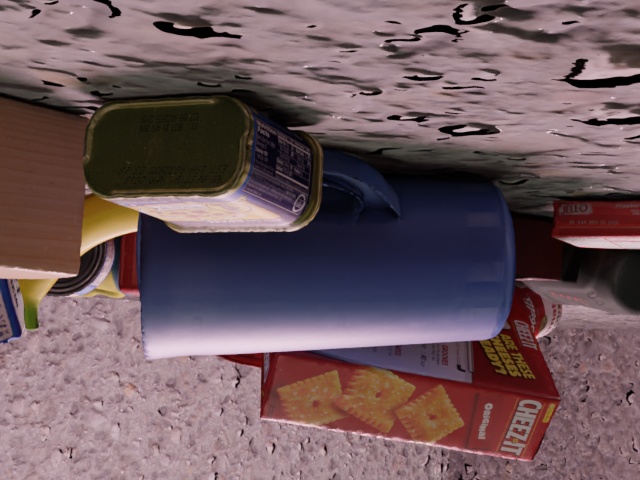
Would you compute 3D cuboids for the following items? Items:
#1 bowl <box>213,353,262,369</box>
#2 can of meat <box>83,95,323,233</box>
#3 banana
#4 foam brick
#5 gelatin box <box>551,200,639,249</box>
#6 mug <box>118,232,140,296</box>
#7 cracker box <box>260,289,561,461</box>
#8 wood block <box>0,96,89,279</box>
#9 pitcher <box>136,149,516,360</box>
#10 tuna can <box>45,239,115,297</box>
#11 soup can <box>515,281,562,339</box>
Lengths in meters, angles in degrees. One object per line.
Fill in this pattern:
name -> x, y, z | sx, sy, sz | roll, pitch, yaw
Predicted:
bowl -> -0.036, 0.058, 0.967 | 0.162, 0.055, 0.162 | 3, -160, -1
can of meat -> -0.061, -0.039, 0.561 | 0.102, 0.057, 0.083 | 0, 171, 24
banana -> -0.156, -0.005, 0.799 | 0.198, 0.069, 0.037 | -28, -164, 16
foam brick -> 0.157, 0.006, 0.887 | 0.078, 0.051, 0.053 | 6, 174, -33
gelatin box -> 0.219, -0.012, 0.795 | 0.073, 0.030, 0.089 | 1, 174, 28
mug -> -0.113, 0.007, 0.892 | 0.117, 0.081, 0.093 | 3, 174, 3
cracker box -> 0.061, 0.085, 0.841 | 0.213, 0.072, 0.164 | 11, -152, -9
wood block -> -0.227, -0.034, 0.533 | 0.090, 0.091, 0.205 | -2, 172, 42
pitcher -> 0.001, 0.007, 0.702 | 0.242, 0.145, 0.149 | 0, -174, -4
tuna can -> -0.226, 0.008, 0.944 | 0.086, 0.086, 0.033 | 2, 176, 6
soup can -> 0.190, 0.071, 1.050 | 0.069, 0.068, 0.102 | -1, -176, 33
